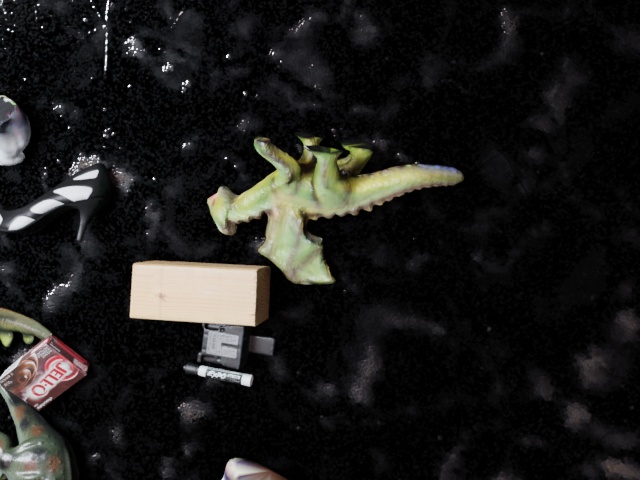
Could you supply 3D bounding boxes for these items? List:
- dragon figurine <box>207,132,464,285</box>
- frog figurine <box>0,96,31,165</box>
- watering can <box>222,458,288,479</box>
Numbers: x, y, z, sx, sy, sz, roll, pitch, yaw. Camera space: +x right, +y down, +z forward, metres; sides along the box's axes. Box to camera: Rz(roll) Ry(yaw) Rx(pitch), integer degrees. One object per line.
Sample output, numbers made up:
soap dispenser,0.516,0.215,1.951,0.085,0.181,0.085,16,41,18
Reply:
dragon figurine,0.003,-0.042,0.839,0.411,0.123,0.239,14,107,11
frog figurine,-0.599,-0.180,0.935,0.137,0.125,0.156,35,129,0
watering can,-0.082,0.486,0.803,0.346,0.104,0.225,29,85,-8
